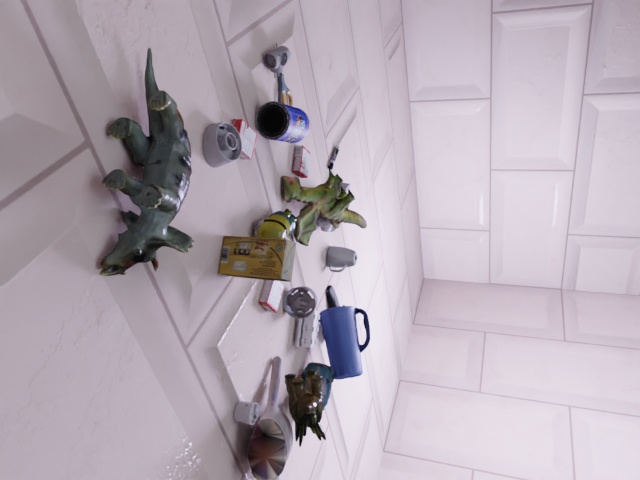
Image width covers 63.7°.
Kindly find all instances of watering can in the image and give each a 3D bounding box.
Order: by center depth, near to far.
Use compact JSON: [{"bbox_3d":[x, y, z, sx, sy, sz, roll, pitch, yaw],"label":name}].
[{"bbox_3d":[-0.132,0.507,1.419,0.223,0.104,0.350,62,24,-80],"label":"watering can"}]

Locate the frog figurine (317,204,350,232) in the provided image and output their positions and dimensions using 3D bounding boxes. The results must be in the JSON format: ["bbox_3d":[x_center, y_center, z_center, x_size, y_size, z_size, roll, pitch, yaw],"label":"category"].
[{"bbox_3d":[0.031,-0.095,1.841,0.158,0.122,0.138,153,-58,-72],"label":"frog figurine"}]

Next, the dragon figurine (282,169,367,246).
[{"bbox_3d":[0.005,-0.084,1.667,0.244,0.124,0.402,-44,133,-7],"label":"dragon figurine"}]
